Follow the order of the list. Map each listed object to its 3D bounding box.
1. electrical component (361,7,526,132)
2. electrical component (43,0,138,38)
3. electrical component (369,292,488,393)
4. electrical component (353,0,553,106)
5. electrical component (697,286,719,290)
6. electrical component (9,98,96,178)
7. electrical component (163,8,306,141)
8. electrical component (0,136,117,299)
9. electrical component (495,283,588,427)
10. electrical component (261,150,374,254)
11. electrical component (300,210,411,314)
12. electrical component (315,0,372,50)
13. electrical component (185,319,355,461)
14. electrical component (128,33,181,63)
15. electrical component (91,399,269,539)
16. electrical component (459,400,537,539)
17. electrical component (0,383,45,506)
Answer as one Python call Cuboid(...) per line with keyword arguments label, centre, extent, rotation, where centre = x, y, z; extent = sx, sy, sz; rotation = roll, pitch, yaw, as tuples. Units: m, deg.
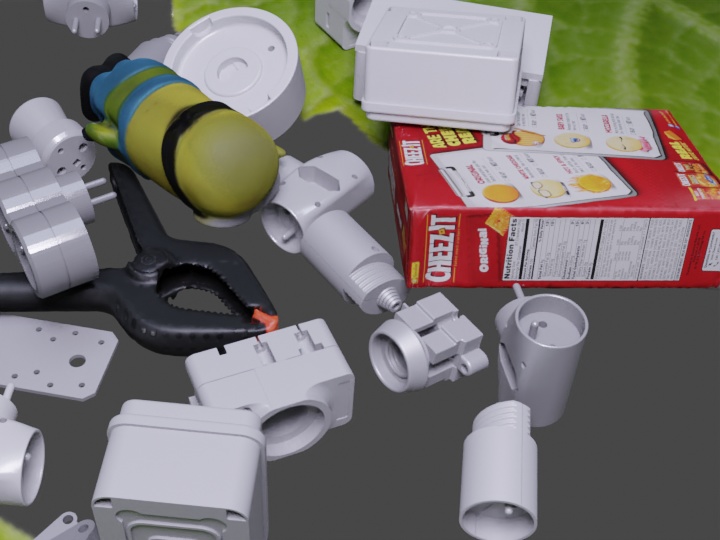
Cuboid(label="electrical component", centre=(0.063, -0.149, 0.785), extent=(0.109, 0.056, 0.108), rotation=(7, 30, 8))
Cuboid(label="electrical component", centre=(-0.236, -0.228, 0.937), extent=(0.077, 0.044, 0.079), rotation=(-2, 46, -6))
Cuboid(label="electrical component", centre=(0.040, 0.049, 0.683), extent=(0.055, 0.048, 0.066), rotation=(-21, 50, -32))
Cuboid(label="electrical component", centre=(0.077, -0.173, 0.891), extent=(0.150, 0.061, 0.089), rotation=(11, 46, 6))
Cuboid(label="electrical component", centre=(0.262, -0.003, 0.754), extent=(0.046, 0.040, 0.040), rotation=(1, 45, 5))
Cuboid(label="electrical component", centre=(-0.230, -0.097, 0.808), extent=(0.045, 0.045, 0.055), rotation=(-30, 55, -29))
Cuboid(label="electrical component", centre=(-0.094, -0.144, 0.846), extent=(0.108, 0.060, 0.108), rotation=(-5, 63, 10))
Cuboid(label="electrical component", centre=(-0.198, -0.043, 0.705), extent=(0.074, 0.052, 0.138), rotation=(-22, 45, -22))
Cuboid(label="electrical component", centre=(0.107, 0.043, 0.670), extent=(0.043, 0.077, 0.079), rotation=(-7, 46, -10))
Cuboid(label="electrical component", centre=(-0.044, -0.058, 0.783), extent=(0.079, 0.043, 0.077), rotation=(32, 51, 25))
Cuboid(label="electrical component", centre=(0.000, 0.000, 0.729), extent=(0.043, 0.043, 0.081), rotation=(-26, 53, -26))
Cuboid(label="electrical component", centre=(-0.003, -0.244, 0.937), extent=(0.050, 0.089, 0.055), rotation=(-23, 51, -24))
Cuboid(label="electrical component", centre=(-0.052, 0.075, 0.646), extent=(0.089, 0.050, 0.055), rotation=(-15, 48, -18))
Cuboid(label="electrical component", centre=(-0.167, -0.171, 0.888), extent=(0.040, 0.040, 0.078), rotation=(18, 47, 13))
Cuboid(label="electrical component", centre=(-0.089, 0.122, 0.554), extent=(0.078, 0.113, 0.057), rotation=(5, 48, 1))
Cuboid(label="electrical component", centre=(0.081, 0.112, 0.625), extent=(0.043, 0.043, 0.081), rotation=(7, 45, 3))
Cuboid(label="electrical component", centre=(-0.221, 0.096, 0.619), extent=(0.077, 0.043, 0.079), rotation=(5, 45, 0))
